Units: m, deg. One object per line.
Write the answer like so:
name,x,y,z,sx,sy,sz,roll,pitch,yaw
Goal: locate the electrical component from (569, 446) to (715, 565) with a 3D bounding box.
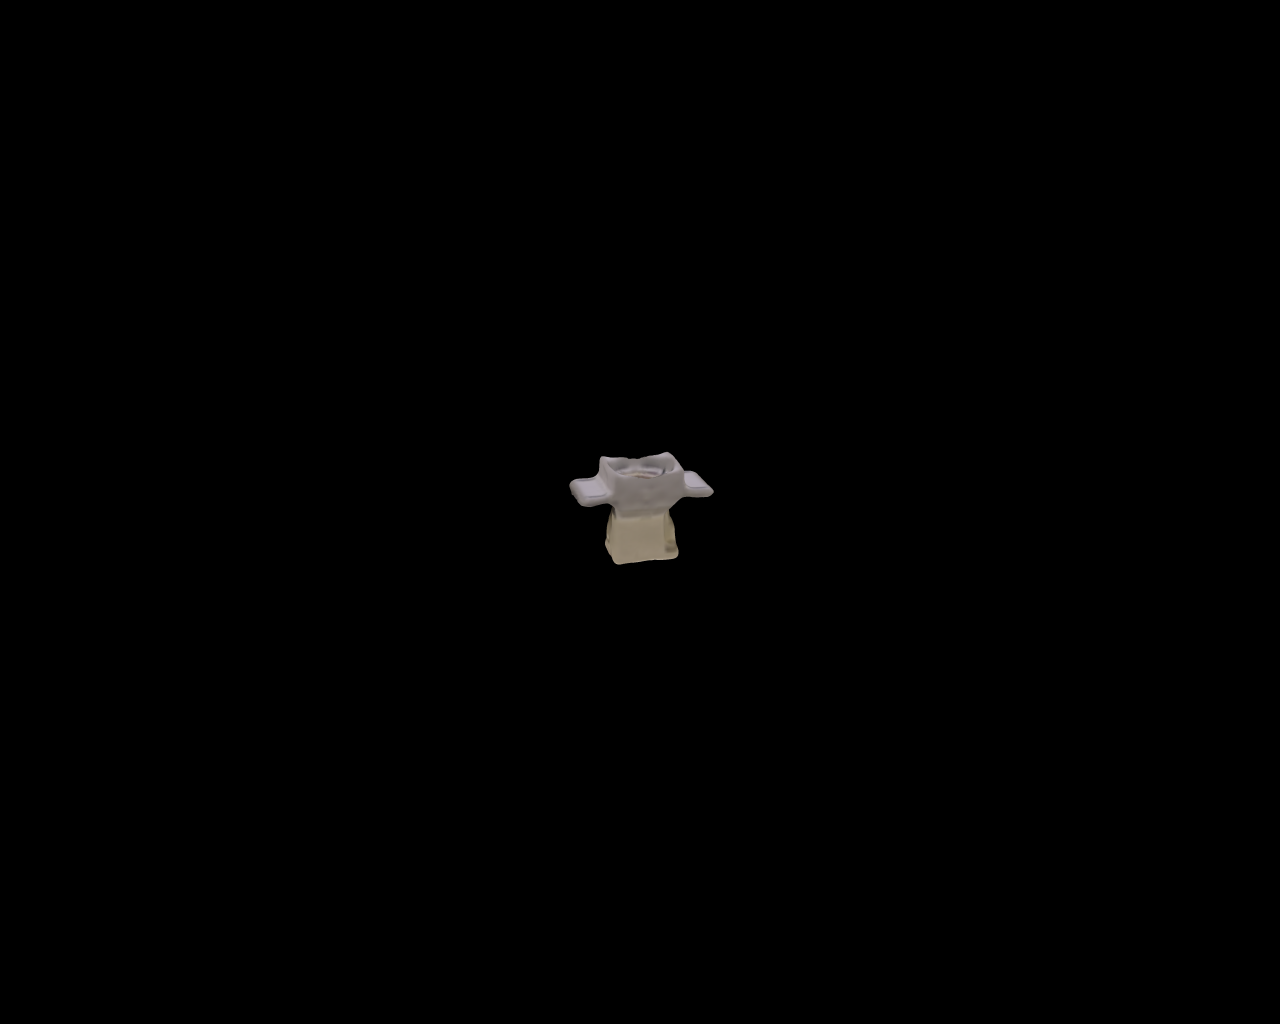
electrical component,0.001,-0.003,0.650,0.081,0.063,0.042,-4,20,-12
